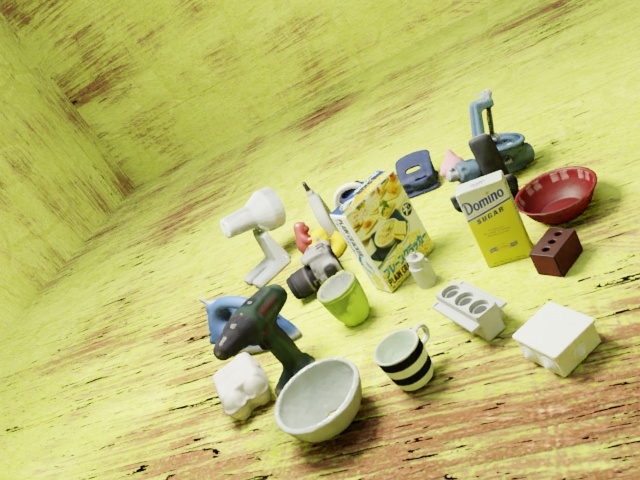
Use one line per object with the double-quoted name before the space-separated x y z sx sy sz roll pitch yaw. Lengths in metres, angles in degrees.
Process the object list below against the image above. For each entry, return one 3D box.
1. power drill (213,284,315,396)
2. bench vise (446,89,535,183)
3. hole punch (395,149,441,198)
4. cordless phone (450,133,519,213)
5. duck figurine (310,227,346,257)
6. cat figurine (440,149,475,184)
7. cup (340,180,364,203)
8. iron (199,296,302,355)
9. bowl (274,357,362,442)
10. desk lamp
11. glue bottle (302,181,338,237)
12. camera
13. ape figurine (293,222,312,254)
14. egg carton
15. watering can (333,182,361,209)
"power drill" -0.100 0.204 1.119 0.075 0.209 0.230 -18 28 29
"bench vise" 0.380 -0.218 1.317 0.208 0.220 0.121 -41 26 -17
"hole punch" 0.261 -0.180 1.544 0.108 0.091 0.101 -21 27 24
"cordless phone" 0.344 -0.140 1.256 0.147 0.185 0.094 -22 27 21
"duck figurine" 0.014 0.005 1.502 0.105 0.086 0.077 -45 27 -25
"cat figurine" 0.350 -0.177 1.399 0.128 0.118 0.067 -32 25 1
"cup" 0.111 -0.106 1.582 0.091 0.095 0.118 -22 27 23
"iron" -0.170 0.179 1.332 0.257 0.142 0.119 -11 32 39
"bowl" 0.009 0.289 0.995 0.167 0.075 0.167 -26 25 14
"desk lamp" -0.168 -0.012 1.597 0.203 0.214 0.117 -44 27 -23
"glue bottle" -0.003 -0.093 1.598 0.037 0.173 0.078 -26 25 14
"camera" -0.018 0.072 1.397 0.137 0.101 0.143 -31 24 3
"ape figurine" -0.041 -0.012 1.592 0.076 0.092 0.077 -34 25 -3
"egg carton" -0.161 0.300 1.183 0.107 0.069 0.150 -37 25 -10
"watering can" 0.105 -0.050 1.363 0.101 0.194 0.172 -35 25 -5
